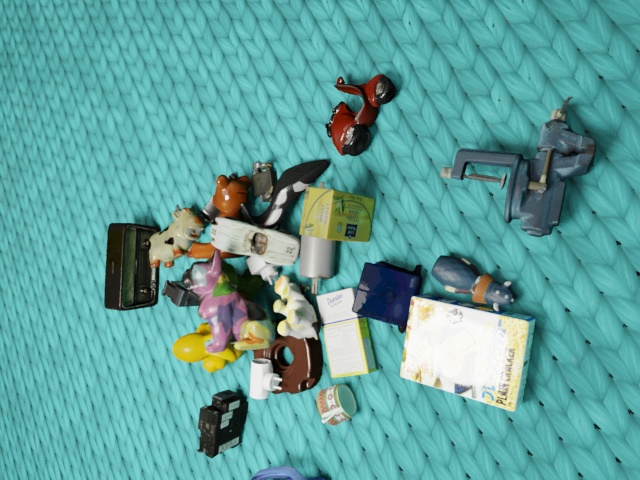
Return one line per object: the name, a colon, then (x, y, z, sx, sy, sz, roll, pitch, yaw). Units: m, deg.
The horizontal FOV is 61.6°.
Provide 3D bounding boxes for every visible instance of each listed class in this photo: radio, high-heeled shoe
radio: (-0.501, 0.071, 1.443, 0.073, 0.131, 0.229, 2, 88, 31)
high-heeled shoe: (-0.066, -0.073, 1.221, 0.249, 0.145, 0.086, -27, 33, 5)

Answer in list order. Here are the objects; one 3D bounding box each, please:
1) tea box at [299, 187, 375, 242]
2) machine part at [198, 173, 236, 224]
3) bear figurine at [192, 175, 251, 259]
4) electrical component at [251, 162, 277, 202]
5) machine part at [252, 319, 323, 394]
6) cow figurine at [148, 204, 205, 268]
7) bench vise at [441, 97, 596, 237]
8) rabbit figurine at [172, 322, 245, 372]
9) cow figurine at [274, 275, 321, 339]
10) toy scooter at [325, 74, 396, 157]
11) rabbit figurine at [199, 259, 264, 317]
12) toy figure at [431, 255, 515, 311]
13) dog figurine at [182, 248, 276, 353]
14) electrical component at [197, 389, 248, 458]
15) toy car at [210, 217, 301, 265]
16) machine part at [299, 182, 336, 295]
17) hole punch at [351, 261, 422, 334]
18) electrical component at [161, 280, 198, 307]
tea box: (0.038, -0.048, 1.077, 0.068, 0.169, 0.098, 10, 94, 33)
machine part: (-0.245, -0.095, 1.342, 0.139, 0.039, 0.084, -42, 72, 23)
bear figurine: (-0.228, -0.054, 1.267, 0.132, 0.120, 0.195, -1, 97, 33)
electrical component: (-0.132, -0.138, 1.266, 0.078, 0.045, 0.102, -4, 86, 31)
machine part: (-0.076, 0.260, 1.204, 0.180, 0.056, 0.179, -1, 88, 32)
cow figurine: (-0.370, -0.012, 1.394, 0.195, 0.085, 0.127, -24, 77, 34)
bench vise: (0.332, -0.125, 0.921, 0.241, 0.129, 0.223, 11, 96, 25)
rabbit figurine: (-0.256, 0.252, 1.252, 0.162, 0.173, 0.122, -9, 79, 37)
cow figurine: (-0.046, 0.143, 1.170, 0.068, 0.098, 0.167, -55, 29, 25)
toy scooter: (0.066, -0.273, 1.128, 0.135, 0.075, 0.183, 36, 104, 28)
rabbit figurine: (-0.232, 0.114, 1.298, 0.170, 0.121, 0.159, 33, 112, 49)
toy figure: (0.281, 0.077, 0.982, 0.155, 0.058, 0.064, 28, 109, 26)
dog figurine: (-0.192, 0.124, 1.142, 0.192, 0.108, 0.219, -3, 91, -10)
electrical component: (-0.228, 0.423, 1.259, 0.058, 0.115, 0.134, 10, 93, 29)
toy car: (-0.142, 0.002, 1.172, 0.202, 0.056, 0.073, 14, 103, 2)
machine part: (-0.002, -0.003, 1.156, 0.079, 0.079, 0.243, 5, 90, 33)
hole punch: (0.131, 0.105, 1.060, 0.116, 0.092, 0.142, 17, 93, 29)
electrical component: (-0.337, 0.142, 1.369, 0.119, 0.075, 0.047, 25, 101, 28)
